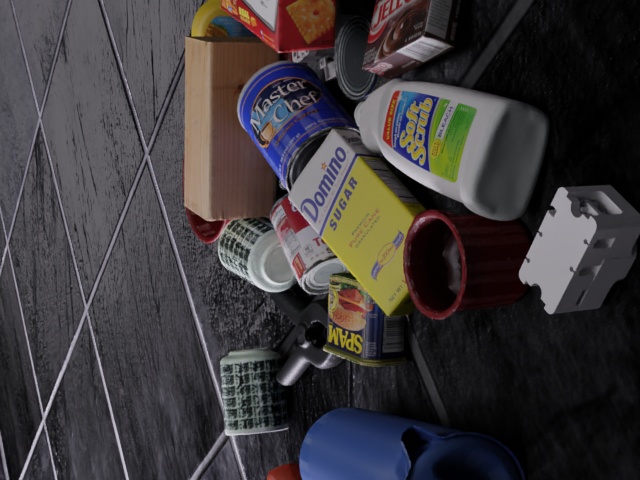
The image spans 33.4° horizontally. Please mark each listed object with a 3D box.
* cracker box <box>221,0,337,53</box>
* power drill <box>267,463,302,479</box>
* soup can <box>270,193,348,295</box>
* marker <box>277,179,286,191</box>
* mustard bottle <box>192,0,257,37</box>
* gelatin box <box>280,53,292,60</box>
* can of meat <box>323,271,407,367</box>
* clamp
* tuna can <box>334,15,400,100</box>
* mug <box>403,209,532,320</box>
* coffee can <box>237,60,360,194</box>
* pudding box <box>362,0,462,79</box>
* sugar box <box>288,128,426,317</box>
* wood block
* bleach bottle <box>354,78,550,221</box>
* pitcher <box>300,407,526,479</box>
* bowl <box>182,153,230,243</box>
[{"bbox_3d":[-0.040,-0.312,1.052,0.164,0.072,0.214,-133,40,-53],"label":"cracker box"},{"bbox_3d":[-0.001,0.339,1.231,0.188,0.057,0.184,40,128,53],"label":"power drill"},{"bbox_3d":[-0.008,0.001,1.190,0.102,0.068,0.069,65,145,33],"label":"soup can"},{"bbox_3d":[-0.038,-0.067,1.246,0.121,0.020,0.020,-162,69,-85],"label":"marker"},{"bbox_3d":[-0.112,-0.242,1.324,0.058,0.096,0.192,27,117,61],"label":"mustard bottle"},{"bbox_3d":[-0.049,-0.206,1.281,0.089,0.030,0.073,16,108,61],"label":"gelatin box"},{"bbox_3d":[0.048,0.080,1.110,0.102,0.057,0.084,13,102,60],"label":"can of meat"},{"bbox_3d":[-0.012,0.101,1.243,0.172,0.039,0.120,-25,76,54],"label":"clamp"},{"bbox_3d":[0.050,-0.187,1.096,0.086,0.033,0.086,13,105,61],"label":"tuna can"},{"bbox_3d":[0.125,0.012,0.930,0.117,0.081,0.093,53,138,45],"label":"mug"},{"bbox_3d":[-0.018,-0.116,1.158,0.140,0.102,0.103,56,139,43],"label":"coffee can"},{"bbox_3d":[0.087,-0.208,0.994,0.114,0.039,0.090,-13,63,60],"label":"pudding box"},{"bbox_3d":[0.049,-0.019,1.044,0.176,0.048,0.093,48,117,26],"label":"sugar box"},{"bbox_3d":[-0.106,-0.134,1.268,0.090,0.090,0.206,-150,60,-61],"label":"wood block"},{"bbox_3d":[0.101,-0.092,0.976,0.251,0.068,0.102,26,100,60],"label":"bleach bottle"},{"bbox_3d":[0.080,0.238,1.012,0.243,0.144,0.149,2,82,65],"label":"pitcher"},{"bbox_3d":[-0.129,-0.078,1.419,0.162,0.055,0.162,13,105,61],"label":"bowl"}]
